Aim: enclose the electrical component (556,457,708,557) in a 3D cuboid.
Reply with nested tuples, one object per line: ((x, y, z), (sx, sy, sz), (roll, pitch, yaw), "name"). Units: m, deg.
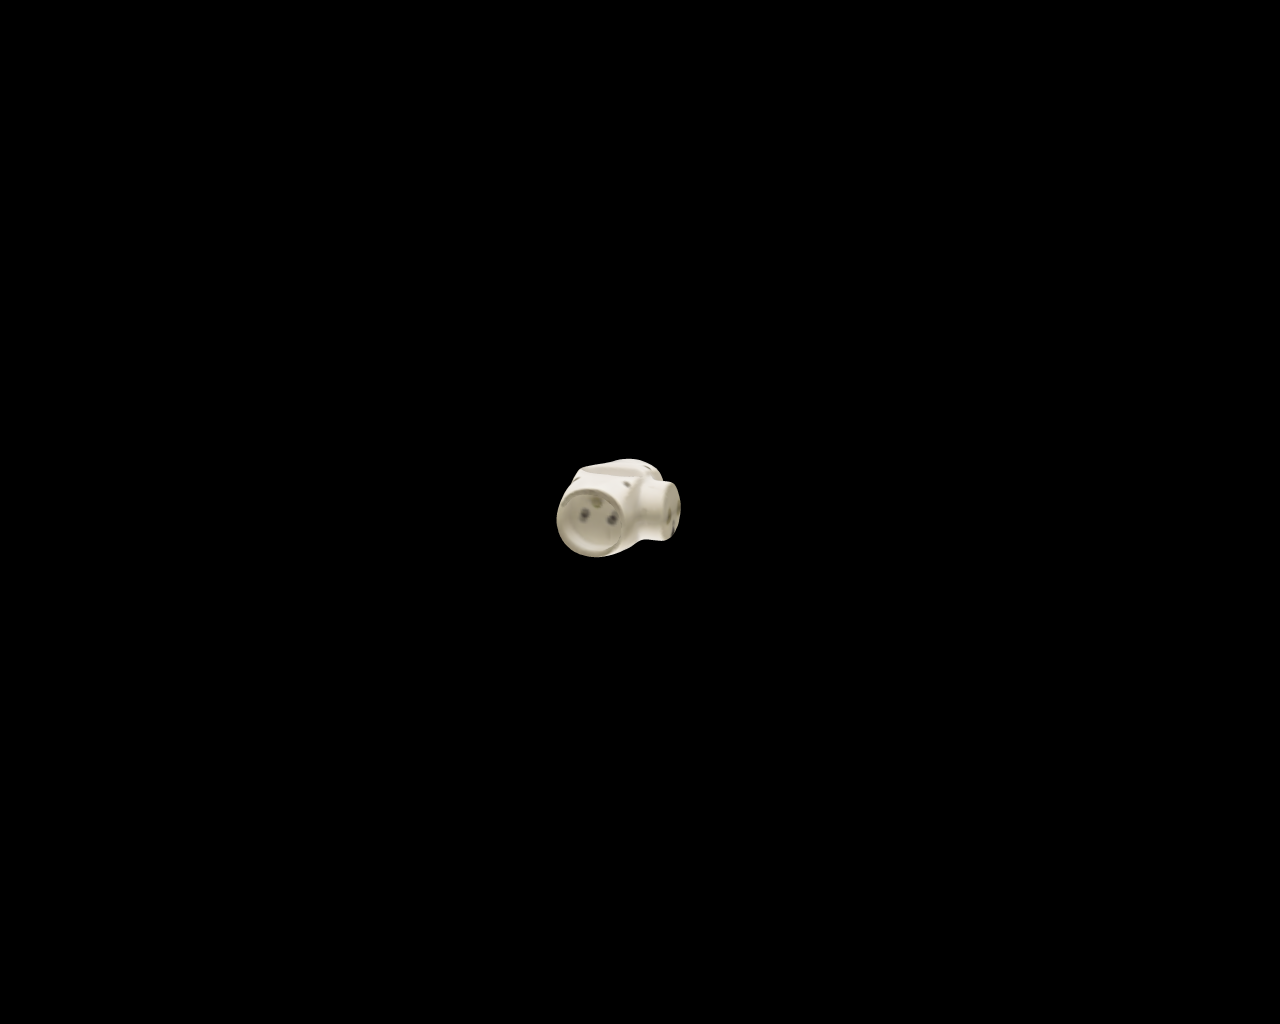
((0.001, -0.003, 0.650), (0.079, 0.043, 0.077), (6, 17, 19), "electrical component")
